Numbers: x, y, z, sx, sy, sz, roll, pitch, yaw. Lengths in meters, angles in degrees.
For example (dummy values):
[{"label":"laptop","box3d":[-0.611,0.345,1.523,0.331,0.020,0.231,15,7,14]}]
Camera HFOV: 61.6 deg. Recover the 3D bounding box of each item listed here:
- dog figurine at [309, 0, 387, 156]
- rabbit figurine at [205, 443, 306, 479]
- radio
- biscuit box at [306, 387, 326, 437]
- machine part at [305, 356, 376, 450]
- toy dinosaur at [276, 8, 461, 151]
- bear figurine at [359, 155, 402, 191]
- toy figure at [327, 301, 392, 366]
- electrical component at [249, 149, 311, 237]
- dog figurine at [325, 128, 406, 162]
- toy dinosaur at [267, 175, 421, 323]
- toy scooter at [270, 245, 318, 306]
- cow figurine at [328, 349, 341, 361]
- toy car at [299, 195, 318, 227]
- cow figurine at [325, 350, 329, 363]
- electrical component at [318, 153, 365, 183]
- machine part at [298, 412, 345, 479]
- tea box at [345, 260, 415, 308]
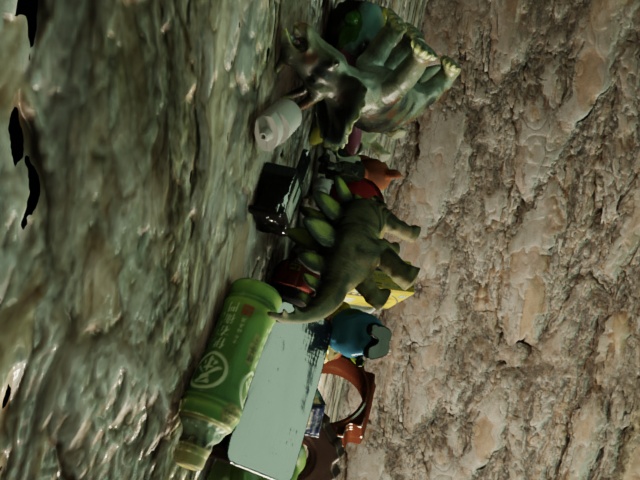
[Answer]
[{"label":"dog figurine","box3d":[0.048,-0.258,0.899,0.191,0.109,0.219,48,58,-79]},{"label":"rabbit figurine","box3d":[-0.114,0.330,0.820,0.159,0.121,0.170,-51,134,-54]},{"label":"radio","box3d":[-0.072,0.199,0.742,0.131,0.073,0.229,35,61,-38]},{"label":"biscuit box","box3d":[-0.044,0.283,0.987,0.203,0.059,0.062,-147,-112,-76]},{"label":"machine part","box3d":[0.011,0.338,1.160,0.201,0.202,0.087,-66,161,-45]},{"label":"toy dinosaur","box3d":[0.096,-0.219,0.799,0.192,0.131,0.404,-45,162,24]},{"label":"bear figurine","box3d":[0.104,-0.125,1.200,0.196,0.120,0.131,-119,-148,-69]},{"label":"toy figure","box3d":[0.043,0.144,0.843,0.089,0.180,0.082,44,70,-29]},{"label":"electrical component","box3d":[-0.052,-0.072,0.734,0.074,0.048,0.119,76,28,-69]},{"label":"dog figurine","box3d":[0.065,-0.259,1.089,0.121,0.172,0.190,-48,-126,46]},{"label":"toy dinosaur","box3d":[0.045,0.014,0.815,0.105,0.198,0.471,-51,-173,28]},{"label":"toy scooter","box3d":[-0.033,0.054,0.925,0.183,0.075,0.135,74,31,-76]},{"label":"cow figurine","box3d":[0.006,0.172,1.136,0.085,0.127,0.195,70,32,-67]},{"label":"toy car","box3d":[-0.002,-0.003,1.017,0.201,0.074,0.056,93,14,-44]},{"label":"cow figurine","box3d":[-0.037,0.190,0.974,0.167,0.098,0.068,-149,-141,-83]},{"label":"electrical component","box3d":[0.041,-0.137,1.017,0.078,0.102,0.045,-11,-106,62]},{"label":"machine part","box3d":[-0.044,0.402,1.022,0.056,0.180,0.179,35,68,-75]},{"label":"tea box","box3d":[0.079,0.075,1.001,0.098,0.169,0.068,-40,-133,52]}]
